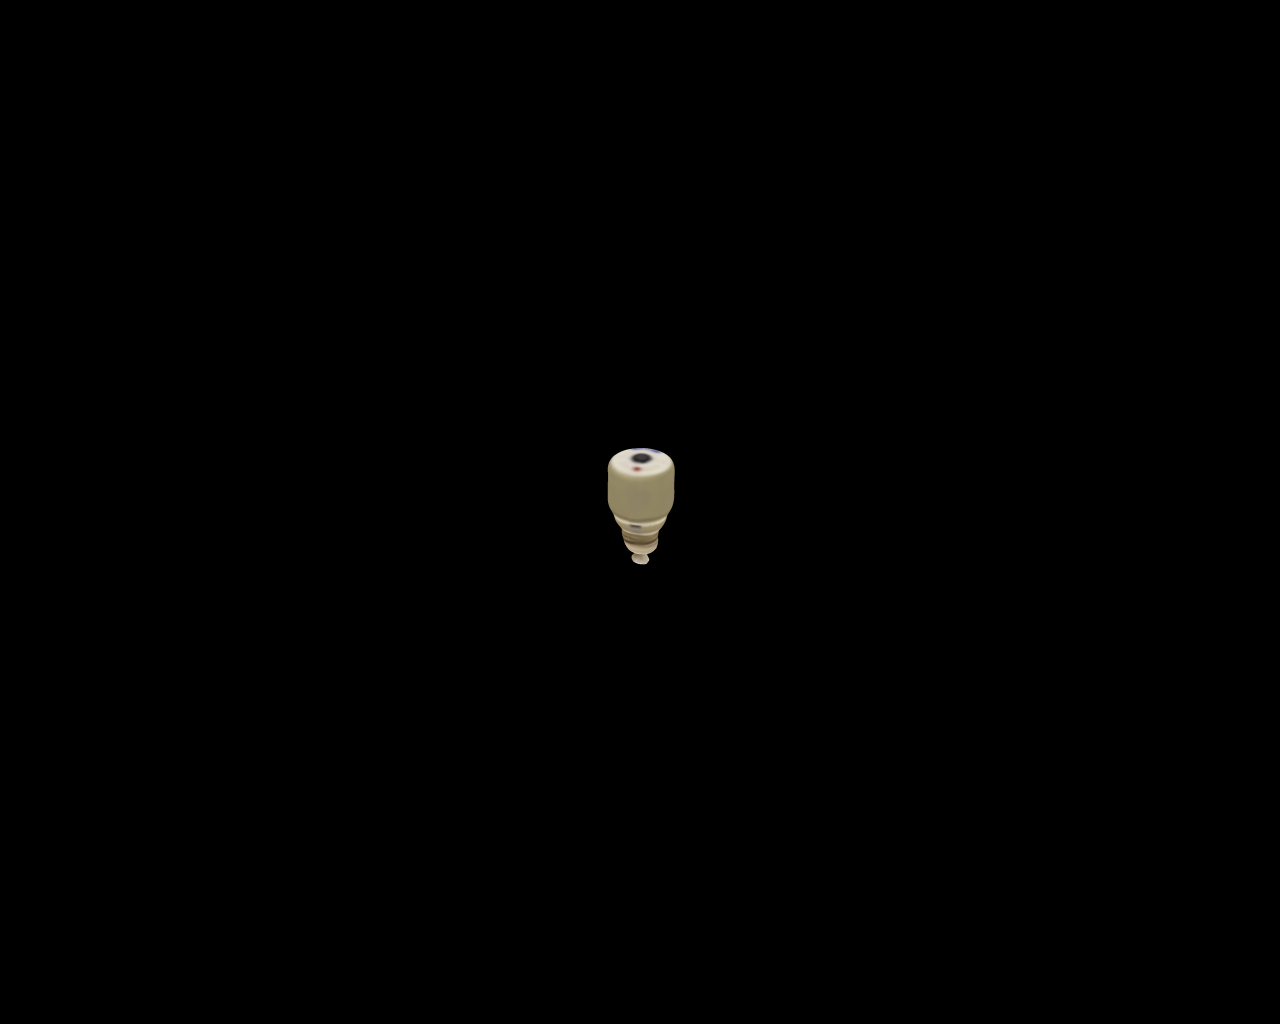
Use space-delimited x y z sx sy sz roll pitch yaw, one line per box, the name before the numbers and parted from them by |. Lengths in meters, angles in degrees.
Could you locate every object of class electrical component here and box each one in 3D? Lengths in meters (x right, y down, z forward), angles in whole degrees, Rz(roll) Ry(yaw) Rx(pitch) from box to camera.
electrical component | 0.001 -0.003 0.650 0.040 0.078 0.040 0 31 0
